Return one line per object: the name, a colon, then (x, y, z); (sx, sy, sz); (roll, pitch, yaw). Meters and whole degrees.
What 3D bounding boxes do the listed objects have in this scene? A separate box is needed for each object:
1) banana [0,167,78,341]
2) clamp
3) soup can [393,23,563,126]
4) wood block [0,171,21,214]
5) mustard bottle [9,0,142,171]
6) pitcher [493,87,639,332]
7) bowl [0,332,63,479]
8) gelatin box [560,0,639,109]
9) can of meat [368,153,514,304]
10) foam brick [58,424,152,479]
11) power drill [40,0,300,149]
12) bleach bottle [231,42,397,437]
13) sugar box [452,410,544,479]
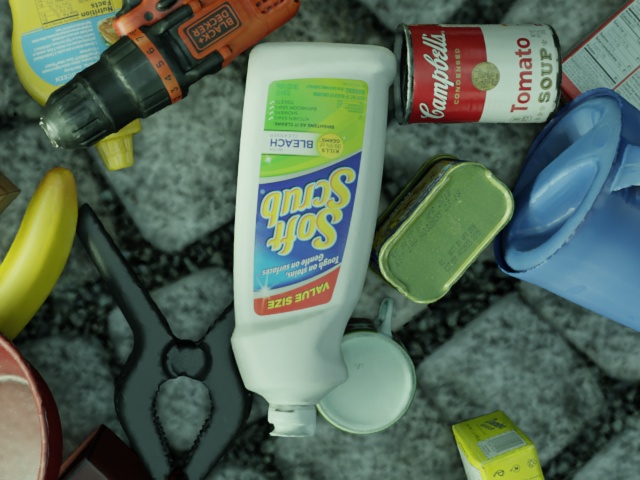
banana: (-0.219, 0.037, 0.715); (0.198, 0.069, 0.037); (-45, 54, 2)
clamp: (-0.101, 0.075, 0.738); (0.164, 0.036, 0.210); (11, 92, -4)
soup can: (0.104, -0.111, 0.718); (0.102, 0.068, 0.068); (-1, 95, -5)
wood block: (-0.306, -0.069, 0.685); (0.206, 0.090, 0.091); (43, 92, -7)
mustard bottle: (-0.157, -0.140, 0.703); (0.096, 0.058, 0.191); (-16, 96, -9)
pitcher: (0.250, 0.011, 0.693); (0.242, 0.149, 0.145); (26, 121, -13)
bowl: (-0.218, 0.131, 0.677); (0.162, 0.055, 0.162); (-4, 81, 27)
gelatin box: (0.212, -0.117, 0.743); (0.089, 0.030, 0.073); (-42, 95, 1)
can of meat: (0.078, -0.008, 0.717); (0.057, 0.084, 0.102); (40, 91, -6)
foam brick: (-0.152, 0.170, 0.724); (0.051, 0.078, 0.053); (44, 93, -7)
power drill: (-0.128, -0.171, 0.652); (0.184, 0.057, 0.187); (-36, 104, -14)
bleach bottle: (-0.005, 0.001, 0.696); (0.102, 0.068, 0.251); (2, 82, 0)
sugar box: (0.142, 0.216, 0.738); (0.048, 0.093, 0.176); (-19, 97, -1)
